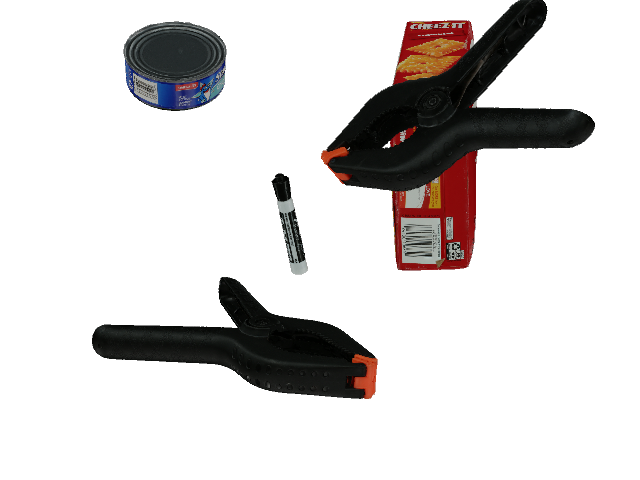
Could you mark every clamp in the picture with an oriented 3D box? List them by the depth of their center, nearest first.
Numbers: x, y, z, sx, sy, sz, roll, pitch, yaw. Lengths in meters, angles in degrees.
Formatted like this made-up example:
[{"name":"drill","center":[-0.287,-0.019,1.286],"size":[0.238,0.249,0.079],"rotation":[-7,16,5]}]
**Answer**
[{"name":"clamp","center":[0.084,-0.072,0.663],"size":[0.171,0.120,0.039],"rotation":[-32,-49,14]},{"name":"clamp","center":[-0.045,0.075,0.822],"size":[0.210,0.036,0.164],"rotation":[11,20,25]}]

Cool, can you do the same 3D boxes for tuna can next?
[{"name":"tuna can","center":[-0.123,-0.148,0.903],"size":[0.086,0.034,0.086],"rotation":[3,44,-3]}]

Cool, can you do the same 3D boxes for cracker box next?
[{"name":"cracker box","center":[0.108,-0.094,0.975],"size":[0.072,0.164,0.213],"rotation":[0,27,10]}]

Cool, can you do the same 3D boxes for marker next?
[{"name":"marker","center":[-0.034,-0.018,1.164],"size":[0.020,0.121,0.020],"rotation":[-9,29,5]}]
